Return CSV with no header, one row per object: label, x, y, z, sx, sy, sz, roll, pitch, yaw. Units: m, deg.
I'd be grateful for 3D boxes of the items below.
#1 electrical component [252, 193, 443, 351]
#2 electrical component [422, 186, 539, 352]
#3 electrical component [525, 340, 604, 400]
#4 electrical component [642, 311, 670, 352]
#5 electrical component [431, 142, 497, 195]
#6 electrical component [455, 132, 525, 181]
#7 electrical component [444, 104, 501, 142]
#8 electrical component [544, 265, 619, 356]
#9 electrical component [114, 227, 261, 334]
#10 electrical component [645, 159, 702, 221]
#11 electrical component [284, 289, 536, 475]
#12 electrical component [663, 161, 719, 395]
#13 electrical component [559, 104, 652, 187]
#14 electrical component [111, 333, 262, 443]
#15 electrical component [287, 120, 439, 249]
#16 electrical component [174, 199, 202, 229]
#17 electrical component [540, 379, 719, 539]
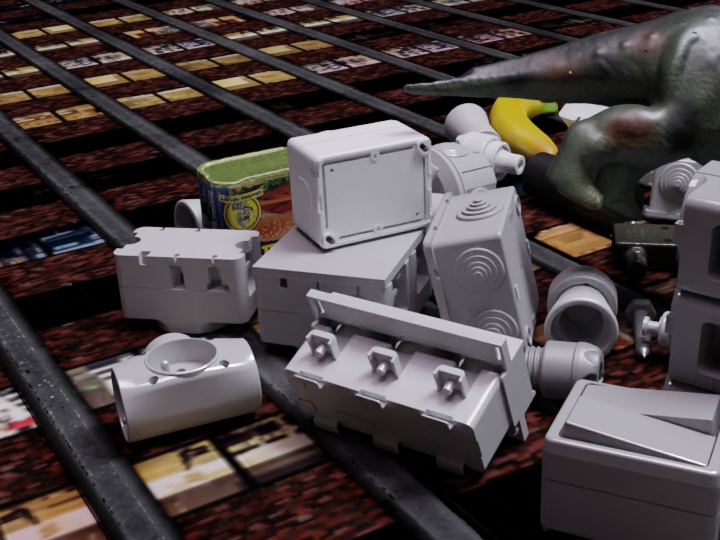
electrical component,0.000,0.000,0.730,0.089,0.061,0.150,6,26,19
electrical component,0.079,0.002,0.675,0.048,0.099,0.099,-9,22,18
electrical component,0.109,0.058,0.625,0.061,0.035,0.035,4,25,20
electrical component,0.210,0.040,0.645,0.078,0.040,0.040,9,27,25
electrical component,0.063,-0.060,0.835,0.051,0.080,0.080,-17,27,-39
electrical component,0.116,-0.099,0.958,0.062,0.043,0.043,16,30,33
electrical component,0.110,-0.127,1.027,0.044,0.044,0.065,-7,29,-9
electrical component,0.140,0.026,0.677,0.045,0.045,0.055,3,25,12
electrical component,-0.115,0.007,0.735,0.089,0.055,0.050,2,25,11
electrical component,0.278,-0.066,0.842,0.100,0.048,0.100,9,15,25
electrical component,0.025,0.061,0.588,0.121,0.078,0.063,13,51,32
electrical component,0.198,0.024,0.549,0.062,0.150,0.089,17,30,35
electrical component,0.242,-0.125,0.964,0.078,0.063,0.121,-53,40,-6
electrical component,-0.106,0.061,0.628,0.077,0.044,0.079,-12,26,-19
electrical component,0.005,-0.060,0.708,0.096,0.061,0.061,-13,26,-21
electrical component,-0.113,-0.040,0.852,0.055,0.045,0.045,-19,29,-32
electrical component,0.140,0.093,0.511,0.096,0.061,0.062,9,27,24
